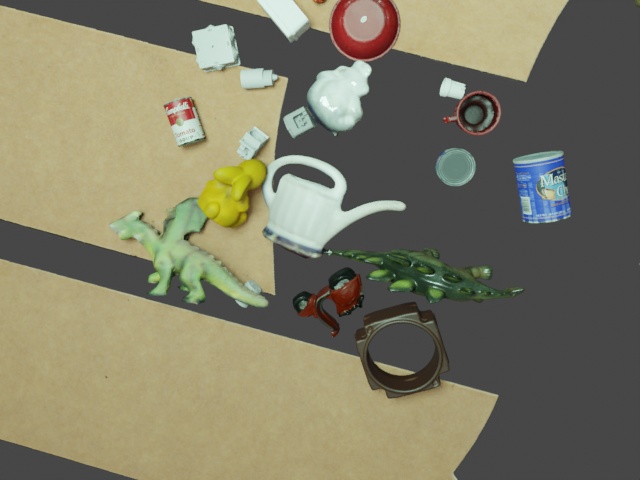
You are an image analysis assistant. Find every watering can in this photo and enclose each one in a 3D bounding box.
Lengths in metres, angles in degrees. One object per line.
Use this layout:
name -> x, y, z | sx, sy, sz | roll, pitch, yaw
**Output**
watering can -> 0.004, -0.059, 1.173 | 0.350, 0.104, 0.222 | 24, 101, 20

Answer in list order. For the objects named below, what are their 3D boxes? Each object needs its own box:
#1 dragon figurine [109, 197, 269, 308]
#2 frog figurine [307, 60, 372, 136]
dragon figurine -> -0.308, 0.018, 1.240 | 0.410, 0.122, 0.242 | 8, 93, 4
frog figurine -> 0.052, -0.320, 1.135 | 0.157, 0.123, 0.139 | -39, 76, 23
